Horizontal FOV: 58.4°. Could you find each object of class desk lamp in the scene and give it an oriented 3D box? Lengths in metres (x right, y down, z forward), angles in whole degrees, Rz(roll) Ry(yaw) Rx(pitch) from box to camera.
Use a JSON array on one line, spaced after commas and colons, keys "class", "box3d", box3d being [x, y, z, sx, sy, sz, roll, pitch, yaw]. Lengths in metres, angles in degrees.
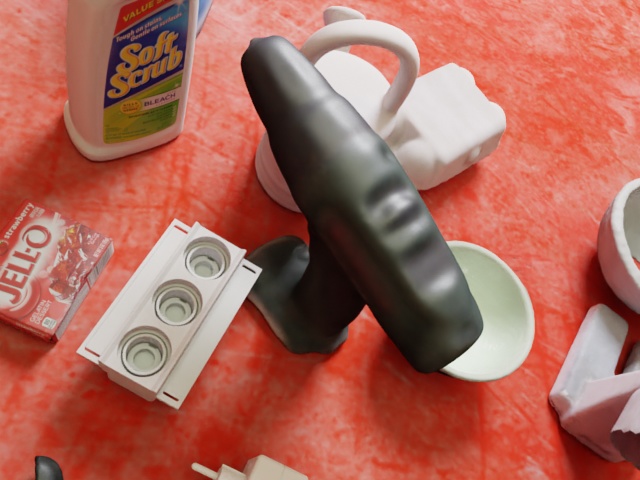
[{"class": "desk lamp", "box3d": [0.283, 0.118, 0.447, 0.118, 0.213, 0.203, 37, 60, 1]}]

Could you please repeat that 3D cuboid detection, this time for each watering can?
[{"class": "watering can", "box3d": [0.011, -0.115, 0.476, 0.101, 0.194, 0.173, -11, 70, -22]}]

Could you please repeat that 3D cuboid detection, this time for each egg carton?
[{"class": "egg carton", "box3d": [0.116, -0.113, 0.582, 0.150, 0.069, 0.107, -32, 79, -28]}]

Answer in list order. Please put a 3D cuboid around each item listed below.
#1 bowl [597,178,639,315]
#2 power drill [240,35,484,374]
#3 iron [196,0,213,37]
[{"class": "bowl", "box3d": [0.350, 0.022, 0.595, 0.168, 0.074, 0.167, 7, 64, -15]}, {"class": "power drill", "box3d": [0.004, 0.001, 0.411, 0.076, 0.208, 0.229, -36, 81, -28]}, {"class": "iron", "box3d": [-0.146, -0.287, 0.534, 0.119, 0.141, 0.258, 6, 64, -16]}]
